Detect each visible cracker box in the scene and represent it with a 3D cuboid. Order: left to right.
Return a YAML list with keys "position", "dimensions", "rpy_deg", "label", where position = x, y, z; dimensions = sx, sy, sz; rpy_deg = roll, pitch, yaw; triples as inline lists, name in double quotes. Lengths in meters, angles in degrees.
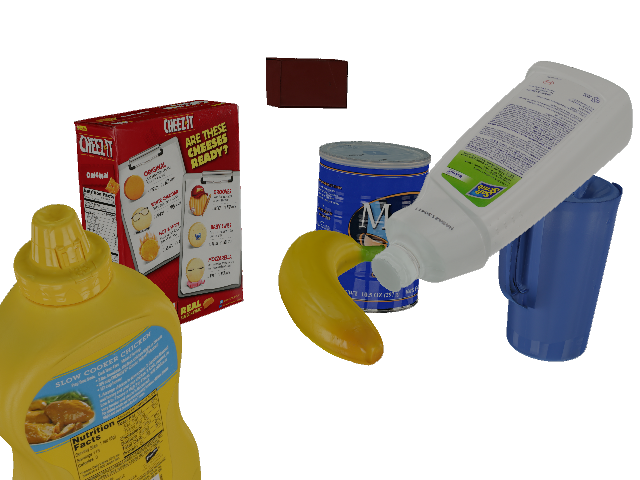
- position: [-0.157, -0.024, 1.067]
  dimensions: [0.072, 0.214, 0.163]
  rpy_deg: [11, 20, 38]
  label: "cracker box"

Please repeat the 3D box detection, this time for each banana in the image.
- position: [0.007, 0.027, 0.678]
  dimensions: [0.069, 0.037, 0.197]
  rpy_deg: [0, 19, 4]
  label: "banana"

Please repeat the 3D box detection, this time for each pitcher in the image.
- position: [0.302, 0.034, 1.396]
  dimensions: [0.149, 0.243, 0.145]
  rpy_deg: [5, 23, 6]
  label: "pitcher"

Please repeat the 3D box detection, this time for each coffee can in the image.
- position: [0.046, -0.015, 0.993]
  dimensions: [0.103, 0.140, 0.103]
  rpy_deg: [3, 15, -1]
  label: "coffee can"

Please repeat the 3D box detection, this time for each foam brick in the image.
- position: [-0.015, -0.168, 1.140]
  dimensions: [0.078, 0.051, 0.053]
  rpy_deg: [-2, 12, -19]
  label: "foam brick"

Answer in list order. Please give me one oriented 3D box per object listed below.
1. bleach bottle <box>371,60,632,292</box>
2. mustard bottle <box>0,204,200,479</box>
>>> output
- position: [0.128, -0.045, 0.812]
  dimensions: [0.250, 0.068, 0.103]
  rpy_deg: [-37, 45, -28]
  label: "bleach bottle"
- position: [-0.108, 0.067, 0.496]
  dimensions: [0.096, 0.192, 0.058]
  rpy_deg: [-27, 43, -31]
  label: "mustard bottle"
